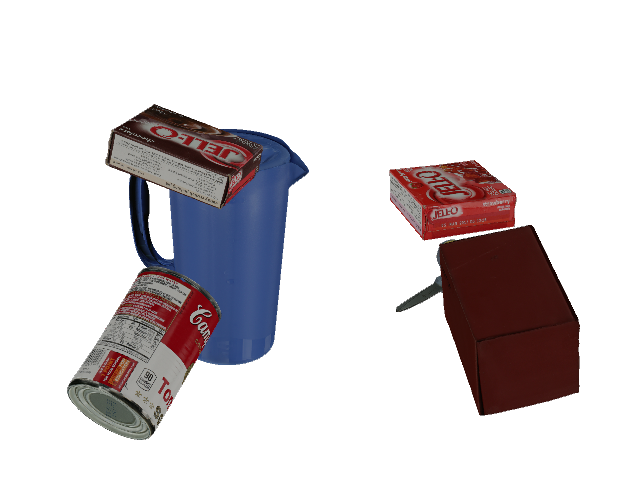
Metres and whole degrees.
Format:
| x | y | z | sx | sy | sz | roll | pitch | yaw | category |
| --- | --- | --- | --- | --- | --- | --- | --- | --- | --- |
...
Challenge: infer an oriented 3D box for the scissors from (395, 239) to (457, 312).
| x | y | z | sx | sy | sz | roll | pitch | yaw | category |
| --- | --- | --- | --- | --- | --- | --- | --- | --- | --- |
| 0.139 | 0.039 | 1.275 | 0.201 | 0.016 | 0.096 | -10 | 40 | -36 | scissors |

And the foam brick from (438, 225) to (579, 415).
| x | y | z | sx | sy | sz | roll | pitch | yaw | category |
| --- | --- | --- | --- | --- | --- | --- | --- | --- | --- |
| 0.094 | 0.038 | 0.535 | 0.051 | 0.053 | 0.078 | -11 | 39 | -1 | foam brick |

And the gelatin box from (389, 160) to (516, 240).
| x | y | z | sx | sy | sz | roll | pitch | yaw | category |
| --- | --- | --- | --- | --- | --- | --- | --- | --- | --- |
| 0.100 | -0.033 | 0.819 | 0.073 | 0.030 | 0.089 | -7 | 23 | -11 | gelatin box |

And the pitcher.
| x | y | z | sx | sy | sz | roll | pitch | yaw | category |
| --- | --- | --- | --- | --- | --- | --- | --- | --- | --- |
| -0.111 | 0.008 | 1.159 | 0.149 | 0.243 | 0.144 | 24 | 32 | 38 | pitcher |

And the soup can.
| x | y | z | sx | sy | sz | roll | pitch | yaw | category |
| --- | --- | --- | --- | --- | --- | --- | --- | --- | --- |
| -0.122 | 0.078 | 0.743 | 0.068 | 0.102 | 0.068 | 20 | -33 | 13 | soup can |

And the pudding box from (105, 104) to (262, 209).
| x | y | z | sx | sy | sz | roll | pitch | yaw | category |
| --- | --- | --- | --- | --- | --- | --- | --- | --- | --- |
| -0.117 | -0.075 | 0.932 | 0.113 | 0.039 | 0.090 | 19 | 24 | 8 | pudding box |
